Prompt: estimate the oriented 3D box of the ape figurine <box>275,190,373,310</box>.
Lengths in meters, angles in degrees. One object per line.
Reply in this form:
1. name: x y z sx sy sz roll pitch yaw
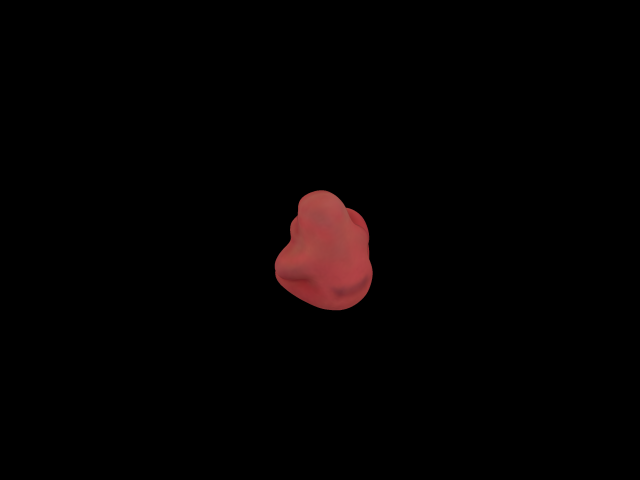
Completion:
1. ape figurine: 0.004 0.001 0.400 0.078 0.092 0.076 -21 54 -15
